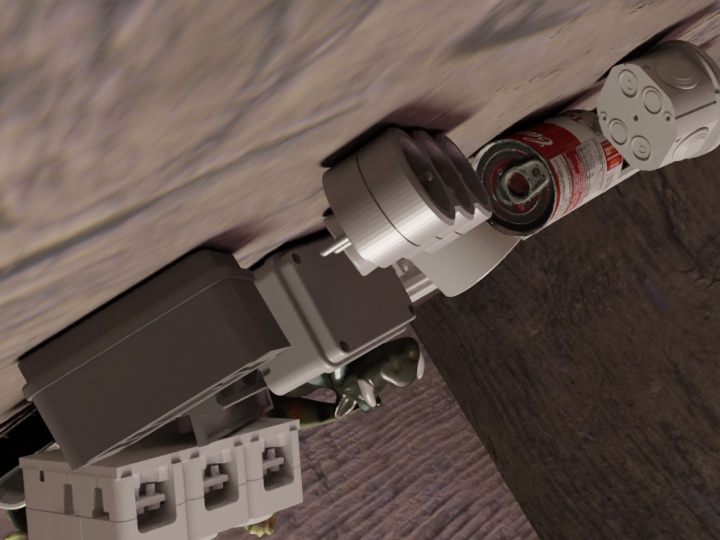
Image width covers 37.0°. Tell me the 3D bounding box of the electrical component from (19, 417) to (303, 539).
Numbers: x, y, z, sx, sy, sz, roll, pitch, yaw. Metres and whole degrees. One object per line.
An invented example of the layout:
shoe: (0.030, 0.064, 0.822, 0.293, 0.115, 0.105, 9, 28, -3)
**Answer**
electrical component: (-0.116, 0.133, 0.658, 0.089, 0.061, 0.150, -3, -178, 38)

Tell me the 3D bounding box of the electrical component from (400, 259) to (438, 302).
electrical component: (0.039, -0.001, 0.952, 0.109, 0.056, 0.109, -29, 175, -27)

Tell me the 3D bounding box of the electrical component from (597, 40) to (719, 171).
electrical component: (0.202, -0.109, 0.720, 0.051, 0.080, 0.080, -23, 172, -24)

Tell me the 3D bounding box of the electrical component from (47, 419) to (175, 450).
electrical component: (-0.185, 0.112, 0.747, 0.138, 0.052, 0.074, -35, 171, 38)

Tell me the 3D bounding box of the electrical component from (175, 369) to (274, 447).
electrical component: (-0.098, 0.062, 0.669, 0.063, 0.078, 0.121, -16, 179, 14)

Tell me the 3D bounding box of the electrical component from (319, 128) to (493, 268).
electrical component: (0.013, -0.028, 0.528, 0.074, 0.052, 0.138, -33, 175, 18)

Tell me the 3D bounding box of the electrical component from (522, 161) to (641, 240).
electrical component: (0.211, -0.103, 0.939, 0.186, 0.060, 0.105, -31, 175, 2)

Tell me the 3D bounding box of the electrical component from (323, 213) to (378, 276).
electrical component: (0.009, -0.026, 0.613, 0.046, 0.040, 0.040, -36, 175, 0)

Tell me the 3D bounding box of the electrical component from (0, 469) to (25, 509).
electrical component: (-0.259, 0.155, 0.818, 0.044, 0.044, 0.065, -30, 180, -9)

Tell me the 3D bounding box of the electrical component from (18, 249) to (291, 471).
electrical component: (-0.099, 0.042, 0.527, 0.113, 0.057, 0.078, -31, 175, 4)

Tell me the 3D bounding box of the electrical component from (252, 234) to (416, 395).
electrical component: (-0.022, 0.022, 0.681, 0.057, 0.078, 0.113, -31, 176, 30)

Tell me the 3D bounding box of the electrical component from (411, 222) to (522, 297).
electrical component: (0.084, -0.029, 0.811, 0.099, 0.064, 0.099, -50, 175, -6)

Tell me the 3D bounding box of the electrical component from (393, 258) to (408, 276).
electrical component: (0.000, 0.000, 0.817, 0.081, 0.042, 0.064, -33, 178, 33)
